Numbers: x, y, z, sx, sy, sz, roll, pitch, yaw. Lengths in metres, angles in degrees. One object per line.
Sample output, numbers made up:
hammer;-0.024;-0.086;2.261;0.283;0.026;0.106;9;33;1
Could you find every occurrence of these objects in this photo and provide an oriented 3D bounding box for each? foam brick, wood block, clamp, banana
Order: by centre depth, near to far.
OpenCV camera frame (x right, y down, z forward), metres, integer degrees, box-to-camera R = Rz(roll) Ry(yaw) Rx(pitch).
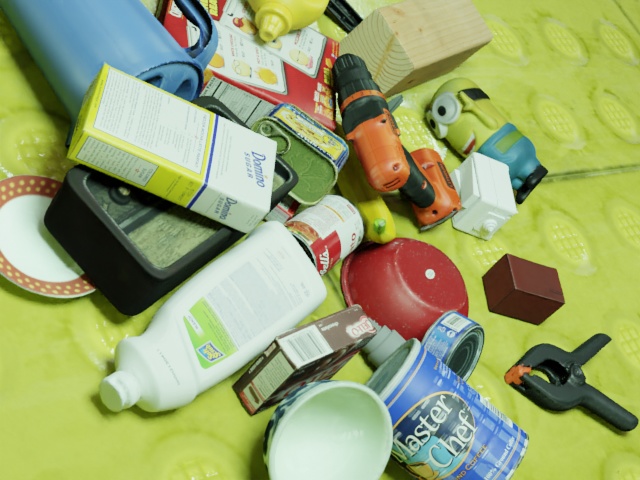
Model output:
banana;0.047;-0.055;1.167;0.037;0.069;0.198;-14;42;-10
clamp;0.283;0.148;1.208;0.171;0.039;0.120;17;45;-26
foam brick;0.236;0.058;1.241;0.078;0.051;0.053;17;47;-26
clamp;-0.016;-0.346;1.383;0.210;0.036;0.164;46;1;26
wood block;0.126;-0.257;1.393;0.205;0.091;0.090;-29;85;-48

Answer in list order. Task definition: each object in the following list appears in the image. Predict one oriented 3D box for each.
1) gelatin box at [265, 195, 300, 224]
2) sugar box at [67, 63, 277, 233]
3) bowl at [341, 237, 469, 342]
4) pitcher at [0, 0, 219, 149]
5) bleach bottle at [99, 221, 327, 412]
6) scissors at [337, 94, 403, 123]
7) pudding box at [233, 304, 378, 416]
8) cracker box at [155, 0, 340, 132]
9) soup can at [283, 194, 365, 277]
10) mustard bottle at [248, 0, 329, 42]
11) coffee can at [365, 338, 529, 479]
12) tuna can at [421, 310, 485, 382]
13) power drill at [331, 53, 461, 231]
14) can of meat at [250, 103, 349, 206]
gelatin box;-0.059;-0.062;1.133;0.089;0.030;0.073;35;40;-5
sugar box;-0.126;-0.079;0.942;0.176;0.048;0.093;26;44;-22
bowl;0.104;0.053;1.141;0.162;0.055;0.162;21;44;-22
pitcher;-0.224;-0.216;1.059;0.148;0.145;0.243;-21;67;-43
bleach bottle;-0.102;0.074;0.955;0.102;0.068;0.250;54;43;4
scissors;0.069;-0.123;1.297;0.201;0.016;0.096;-23;72;-46
pudding box;-0.013;0.109;0.974;0.113;0.090;0.039;-16;64;-44
cracker box;-0.086;-0.199;1.202;0.213;0.072;0.164;23;43;-19
soup can;-0.007;0.001;1.089;0.068;0.069;0.102;46;40;5
mustard bottle;-0.033;-0.294;1.211;0.096;0.058;0.191;27;54;-11
coffee can;0.109;0.175;1.000;0.140;0.103;0.102;40;41;-2
tuna can;0.131;0.116;1.078;0.034;0.086;0.085;27;33;30
power drill;0.083;-0.105;1.203;0.187;0.057;0.184;36;32;-51
can of meat;-0.024;-0.093;1.108;0.102;0.057;0.083;36;24;-2
